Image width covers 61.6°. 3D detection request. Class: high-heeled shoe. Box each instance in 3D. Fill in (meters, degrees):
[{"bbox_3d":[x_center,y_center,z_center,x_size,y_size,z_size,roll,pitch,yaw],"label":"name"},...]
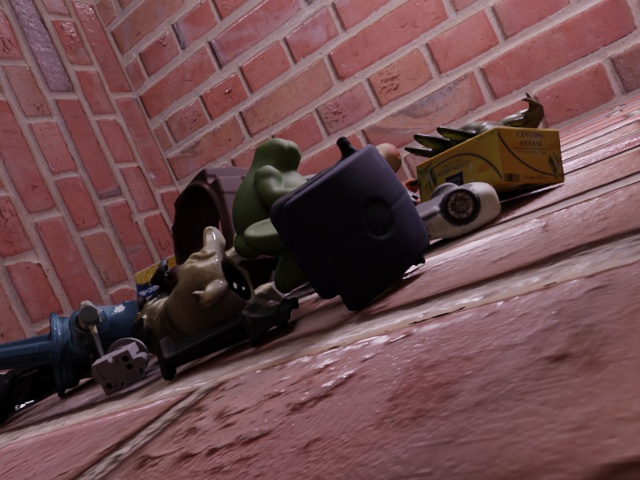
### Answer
[{"bbox_3d":[-0.429,0.229,0.820,0.145,0.086,0.249,6,13,-16],"label":"high-heeled shoe"}]

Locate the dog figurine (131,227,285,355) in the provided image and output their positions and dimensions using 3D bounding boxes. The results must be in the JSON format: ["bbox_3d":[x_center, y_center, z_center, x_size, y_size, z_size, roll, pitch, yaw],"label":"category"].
[{"bbox_3d":[-0.157,0.086,0.621,0.190,0.121,0.172,-34,-13,11],"label":"dog figurine"}]

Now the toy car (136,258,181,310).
[{"bbox_3d":[-0.221,0.095,0.786,0.202,0.089,0.053,-42,26,47],"label":"toy car"}]

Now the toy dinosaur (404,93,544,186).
[{"bbox_3d":[0.251,-0.140,0.855,0.199,0.105,0.471,-10,-8,-12],"label":"toy dinosaur"}]

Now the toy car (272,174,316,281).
[{"bbox_3d":[-0.002,-0.002,0.730,0.109,0.161,0.103,-10,30,-38],"label":"toy car"}]

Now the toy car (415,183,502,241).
[{"bbox_3d":[0.100,-0.010,0.598,0.202,0.056,0.073,-25,9,4],"label":"toy car"}]

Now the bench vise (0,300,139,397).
[{"bbox_3d":[-0.372,0.151,0.736,0.240,0.129,0.223,-6,-14,-24],"label":"bench vise"}]

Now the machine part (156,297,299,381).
[{"bbox_3d":[-0.088,0.088,0.502,0.139,0.039,0.084,-22,7,6],"label":"machine part"}]

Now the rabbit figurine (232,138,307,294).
[{"bbox_3d":[-0.017,-0.033,0.561,0.170,0.121,0.159,0,42,46],"label":"rabbit figurine"}]

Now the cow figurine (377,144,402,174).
[{"bbox_3d":[0.061,-0.103,0.954,0.195,0.085,0.127,-36,-9,30],"label":"cow figurine"}]

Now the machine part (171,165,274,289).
[{"bbox_3d":[-0.154,0.001,0.839,0.087,0.201,0.201,-6,-17,-37],"label":"machine part"}]

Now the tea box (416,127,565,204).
[{"bbox_3d":[0.209,-0.085,0.683,0.098,0.068,0.170,-2,-6,-24],"label":"tea box"}]

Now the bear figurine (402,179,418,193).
[{"bbox_3d":[0.114,-0.087,1.158,0.132,0.196,0.120,-83,13,-56],"label":"bear figurine"}]

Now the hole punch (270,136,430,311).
[{"bbox_3d":[0.030,-0.012,0.462,0.116,0.142,0.092,-34,6,-7],"label":"hole punch"}]
